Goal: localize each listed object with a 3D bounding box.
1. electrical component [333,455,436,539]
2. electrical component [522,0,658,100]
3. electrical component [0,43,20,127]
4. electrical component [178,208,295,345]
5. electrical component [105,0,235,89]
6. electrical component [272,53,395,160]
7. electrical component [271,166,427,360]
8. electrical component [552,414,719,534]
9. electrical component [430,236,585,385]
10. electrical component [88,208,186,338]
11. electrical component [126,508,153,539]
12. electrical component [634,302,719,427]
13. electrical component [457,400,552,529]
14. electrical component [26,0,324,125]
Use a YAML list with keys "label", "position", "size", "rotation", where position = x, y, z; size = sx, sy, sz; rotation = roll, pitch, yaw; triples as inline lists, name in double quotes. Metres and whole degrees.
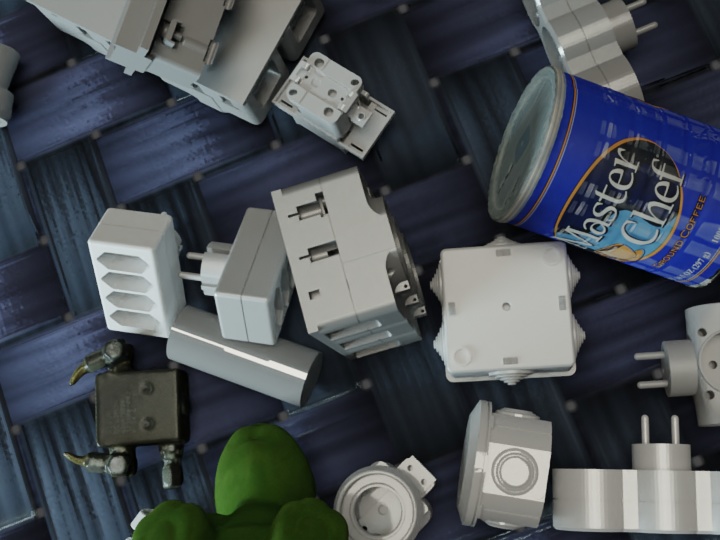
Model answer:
- label: "electrical component"
  position: [0.014, 0.157, 0.705]
  size: [0.078, 0.057, 0.058]
  rotation: [-45, 77, -2]
- label: "electrical component"
  position: [0.169, -0.165, 0.748]
  size: [0.074, 0.052, 0.138]
  rotation: [-22, 77, 3]
- label: "electrical component"
  position: [-0.283, -0.140, 0.810]
  size: [0.045, 0.045, 0.055]
  rotation: [4, 80, 9]
- label: "electrical component"
  position: [-0.086, 0.001, 0.736]
  size: [0.076, 0.047, 0.083]
  rotation: [7, 48, 9]
- label: "electrical component"
  position: [-0.117, -0.189, 0.719]
  size: [0.063, 0.079, 0.121]
  rotation: [21, 81, -18]
- label: "electrical component"
  position: [-0.021, -0.119, 0.760]
  size: [0.081, 0.064, 0.042]
  rotation: [33, 84, 13]
- label: "electrical component"
  position: [0.000, 0.000, 0.689]
  size: [0.062, 0.150, 0.089]
  rotation: [-17, 77, 6]
- label: "electrical component"
  position: [0.193, 0.129, 0.688]
  size: [0.138, 0.052, 0.073]
  rotation: [0, 79, 8]
- label: "electrical component"
  position: [0.099, 0.028, 0.723]
  size: [0.100, 0.048, 0.099]
  rotation: [-4, 79, 7]
- label: "electrical component"
  position: [-0.149, -0.010, 0.756]
  size: [0.047, 0.083, 0.075]
  rotation: [7, 42, 9]
- label: "electrical component"
  position: [-0.131, 0.195, 0.718]
  size: [0.078, 0.058, 0.057]
  rotation: [17, 84, 11]
- label: "electrical component"
  position: [0.220, 0.063, 0.701]
  size: [0.079, 0.044, 0.077]
  rotation: [-5, 79, 7]
- label: "electrical component"
  position: [0.092, 0.126, 0.689]
  size: [0.051, 0.080, 0.080]
  rotation: [9, 80, 4]
- label: "electrical component"
  position: [-0.133, -0.195, 0.792]
  size: [0.186, 0.060, 0.105]
  rotation: [27, 84, 12]
